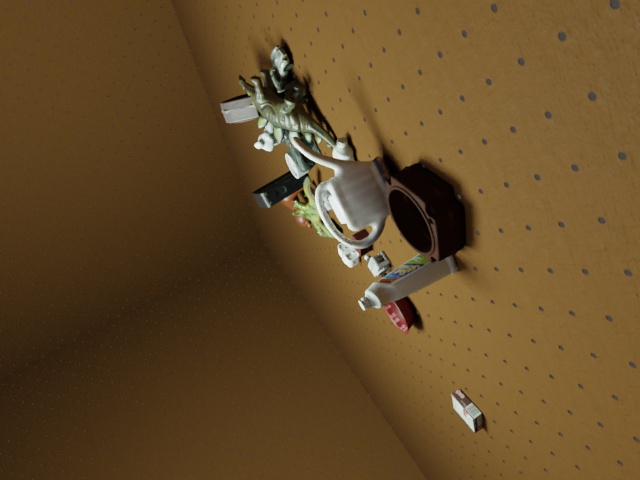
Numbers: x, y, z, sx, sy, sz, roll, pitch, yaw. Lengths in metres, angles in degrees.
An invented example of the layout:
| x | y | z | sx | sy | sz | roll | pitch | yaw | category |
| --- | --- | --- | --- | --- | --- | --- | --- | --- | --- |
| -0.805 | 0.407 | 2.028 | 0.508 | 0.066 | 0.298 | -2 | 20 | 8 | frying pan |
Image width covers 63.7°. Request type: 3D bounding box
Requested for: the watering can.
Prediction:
| x | y | z | sx | sy | sz | roll | pitch | yaw | category |
| --- | --- | --- | --- | --- | --- | --- | --- | --- | --- |
| 0.083 | -0.150 | 1.352 | 0.346 | 0.224 | 0.105 | 64 | -176 | -7 | watering can |

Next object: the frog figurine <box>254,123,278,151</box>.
| x | y | z | sx | sy | sz | roll | pitch | yaw | category |
| --- | --- | --- | --- | --- | --- | --- | --- | --- | --- |
| -0.193 | -0.412 | 2.018 | 0.123 | 0.160 | 0.136 | 62 | 167 | 4 | frog figurine |

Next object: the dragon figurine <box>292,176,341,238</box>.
| x | y | z | sx | sy | sz | roll | pitch | yaw | category |
| --- | --- | --- | --- | --- | --- | --- | --- | --- | --- |
| 0.006 | -0.105 | 2.093 | 0.243 | 0.123 | 0.405 | 43 | 167 | 6 | dragon figurine |
